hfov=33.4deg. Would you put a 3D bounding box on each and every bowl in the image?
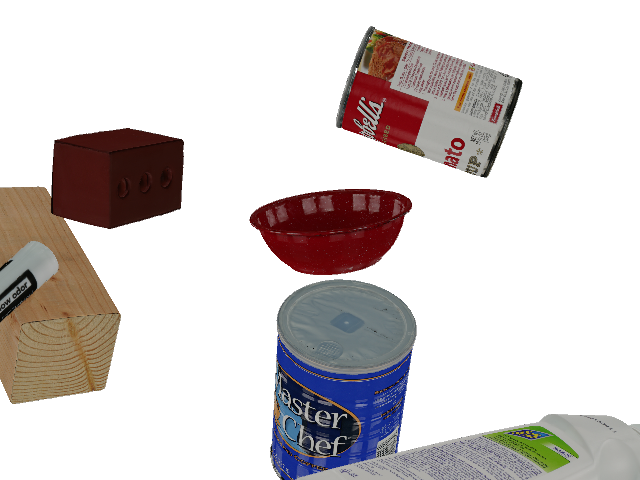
[{"bbox_3d":[0.013,-0.006,1.059,0.162,0.055,0.162,-6,16,2],"label":"bowl"}]

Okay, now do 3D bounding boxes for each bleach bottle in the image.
[{"bbox_3d":[0.110,0.149,0.615,0.250,0.068,0.103,-9,21,-30],"label":"bleach bottle"}]

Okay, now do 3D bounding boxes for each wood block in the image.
[{"bbox_3d":[-0.268,0.043,0.985,0.090,0.091,0.206,-5,37,-34],"label":"wood block"}]

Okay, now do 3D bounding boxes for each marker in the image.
[{"bbox_3d":[-0.160,0.042,0.461,0.020,0.020,0.121,0,36,39],"label":"marker"}]

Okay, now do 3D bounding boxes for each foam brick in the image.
[{"bbox_3d":[-0.138,-0.044,0.730,0.051,0.053,0.078,15,20,28],"label":"foam brick"}]

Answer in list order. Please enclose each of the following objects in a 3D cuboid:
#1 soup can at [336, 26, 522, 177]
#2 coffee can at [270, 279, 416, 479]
[{"bbox_3d":[0.069,-0.087,0.679,0.102,0.068,0.068,20,2,5],"label":"soup can"},{"bbox_3d":[0.015,0.116,0.818,0.103,0.140,0.103,3,35,-2],"label":"coffee can"}]
